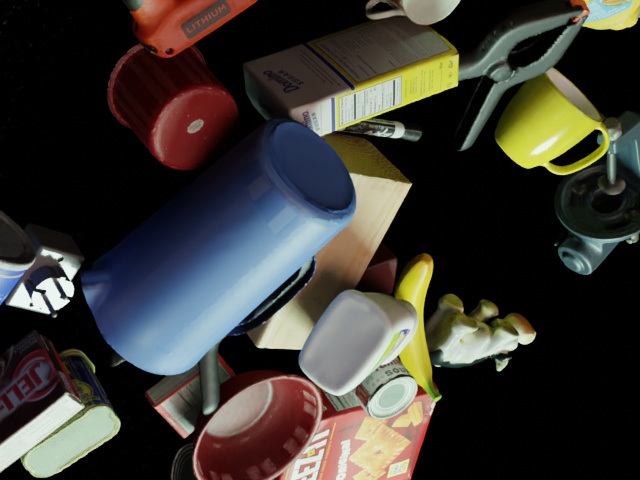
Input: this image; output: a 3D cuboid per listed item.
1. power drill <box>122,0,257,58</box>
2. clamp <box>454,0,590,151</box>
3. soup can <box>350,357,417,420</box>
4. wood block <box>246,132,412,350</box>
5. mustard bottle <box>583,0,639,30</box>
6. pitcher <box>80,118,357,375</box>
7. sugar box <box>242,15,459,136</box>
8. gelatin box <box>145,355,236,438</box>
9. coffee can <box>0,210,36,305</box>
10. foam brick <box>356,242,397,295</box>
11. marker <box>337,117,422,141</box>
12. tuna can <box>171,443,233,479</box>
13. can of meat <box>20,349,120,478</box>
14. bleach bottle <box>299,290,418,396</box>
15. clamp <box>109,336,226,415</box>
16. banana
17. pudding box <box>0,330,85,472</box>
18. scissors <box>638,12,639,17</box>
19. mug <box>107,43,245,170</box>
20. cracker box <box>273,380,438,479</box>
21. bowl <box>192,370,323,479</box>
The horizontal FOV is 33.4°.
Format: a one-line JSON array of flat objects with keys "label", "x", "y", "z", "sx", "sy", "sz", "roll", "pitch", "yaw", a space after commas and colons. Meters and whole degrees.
[{"label": "power drill", "x": -0.115, "y": -0.245, "z": 0.804, "sx": 0.184, "sy": 0.057, "sz": 0.187, "roll": -33, "pitch": 135, "yaw": -3}, {"label": "clamp", "x": 0.176, "y": -0.169, "z": 1.062, "sx": 0.210, "sy": 0.036, "sz": 0.164, "roll": -30, "pitch": 146, "yaw": 20}, {"label": "soup can", "x": 0.059, "y": 0.150, "z": 1.238, "sx": 0.068, "sy": 0.102, "sz": 0.068, "roll": -19, "pitch": 134, "yaw": -21}, {"label": "wood block", "x": -0.008, "y": 0.001, "z": 1.069, "sx": 0.090, "sy": 0.091, "sz": 0.206, "roll": 7, "pitch": 121, "yaw": -39}, {"label": "mustard bottle", "x": 0.265, "y": -0.255, "z": 1.055, "sx": 0.096, "sy": 0.058, "sz": 0.191, "roll": -13, "pitch": 157, "yaw": 39}, {"label": "pitcher", "x": -0.076, "y": 0.007, "z": 0.931, "sx": 0.243, "sy": 0.145, "sz": 0.149, "roll": -39, "pitch": -178, "yaw": 32}, {"label": "sugar box", "x": 0.029, "y": -0.149, "z": 0.965, "sx": 0.176, "sy": 0.093, "sz": 0.048, "roll": -23, "pitch": 135, "yaw": -18}, {"label": "gelatin box", "x": -0.134, "y": 0.164, "z": 1.160, "sx": 0.089, "sy": 0.030, "sz": 0.073, "roll": -38, "pitch": 138, "yaw": -7}, {"label": "coffee can", "x": -0.313, "y": 0.040, "z": 0.865, "sx": 0.102, "sy": 0.103, "sz": 0.140, "roll": 26, "pitch": 107, "yaw": -46}, {"label": "foam brick", "x": 0.037, "y": 0.036, "z": 1.161, "sx": 0.078, "sy": 0.053, "sz": 0.051, "roll": -19, "pitch": 134, "yaw": -22}, {"label": "marker", "x": 0.056, "y": -0.114, "z": 1.072, "sx": 0.120, "sy": 0.020, "sz": 0.020, "roll": 3, "pitch": 123, "yaw": -39}, {"label": "tuna can", "x": -0.132, "y": 0.273, "z": 1.213, "sx": 0.033, "sy": 0.086, "sz": 0.086, "roll": 5, "pitch": 121, "yaw": -41}, {"label": "can of meat", "x": -0.254, "y": 0.169, "z": 1.034, "sx": 0.102, "sy": 0.084, "sz": 0.057, "roll": -34, "pitch": 138, "yaw": -8}, {"label": "bleach bottle", "x": 0.059, "y": 0.094, "z": 1.114, "sx": 0.103, "sy": 0.068, "sz": 0.250, "roll": -54, "pitch": 167, "yaw": 12}, {"label": "clamp", "x": -0.135, "y": 0.081, "z": 1.065, "sx": 0.120, "sy": 0.039, "sz": 0.171, "roll": 19, "pitch": 99, "yaw": -9}, {"label": "banana", "x": 0.114, "y": 0.094, "z": 1.258, "sx": 0.037, "sy": 0.070, "sz": 0.198, "roll": -32, "pitch": 125, "yaw": -37}, {"label": "pudding box", "x": -0.285, "y": 0.152, "z": 0.991, "sx": 0.113, "sy": 0.090, "sz": 0.039, "roll": -40, "pitch": 140, "yaw": -1}, {"label": "scissors", "x": 0.312, "y": -0.303, "z": 1.100, "sx": 0.201, "sy": 0.016, "sz": 0.096, "roll": 16, "pitch": 118, "yaw": -43}, {"label": "mug", "x": -0.112, "y": -0.109, "z": 0.902, "sx": 0.117, "sy": 0.082, "sz": 0.093, "roll": 19, "pitch": 112, "yaw": -45}, {"label": "cracker box", "x": 0.030, "y": 0.247, "z": 1.323, "sx": 0.213, "sy": 0.072, "sz": 0.164, "roll": -9, "pitch": 129, "yaw": -30}, {"label": "bowl", "x": -0.078, "y": 0.197, "z": 1.162, "sx": 0.161, "sy": 0.055, "sz": 0.162, "roll": -21, "pitch": 132, "yaw": -25}]
